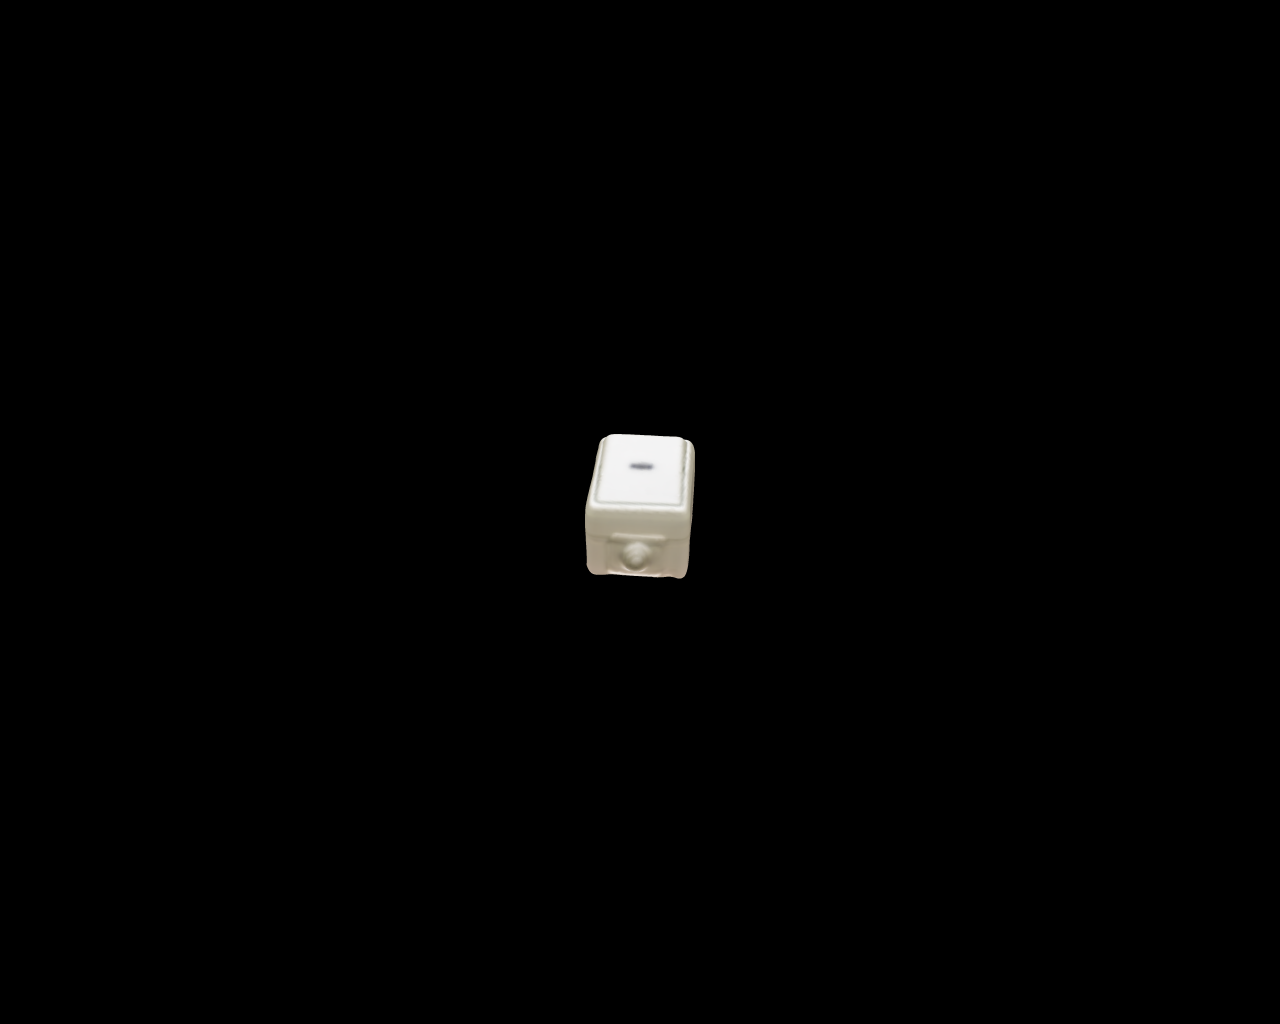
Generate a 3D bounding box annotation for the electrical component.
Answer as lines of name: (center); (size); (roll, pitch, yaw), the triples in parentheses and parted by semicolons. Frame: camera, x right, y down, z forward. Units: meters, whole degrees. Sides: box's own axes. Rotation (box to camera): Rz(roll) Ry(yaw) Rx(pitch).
electrical component: (0.001, -0.003, 0.650); (0.062, 0.061, 0.096); (3, 37, 4)
